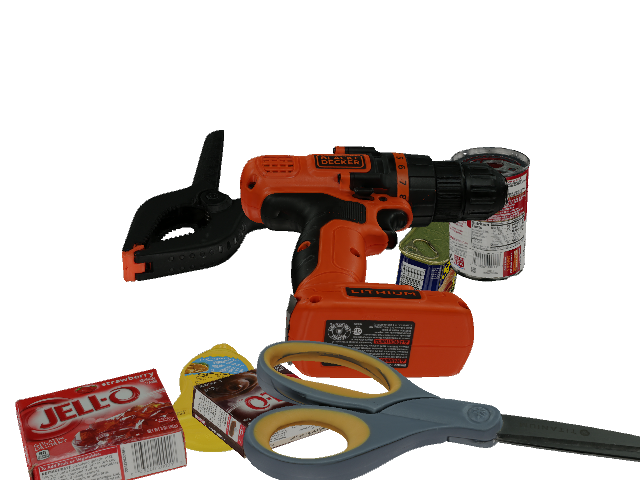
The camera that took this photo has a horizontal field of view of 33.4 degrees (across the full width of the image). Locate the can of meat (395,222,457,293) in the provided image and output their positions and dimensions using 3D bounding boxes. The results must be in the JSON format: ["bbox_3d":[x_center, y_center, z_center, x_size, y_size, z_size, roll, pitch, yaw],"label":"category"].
[{"bbox_3d":[0.120,0.032,1.182,0.057,0.084,0.102,19,32,18],"label":"can of meat"}]

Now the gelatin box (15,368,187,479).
[{"bbox_3d":[-0.131,0.113,0.633,0.089,0.030,0.073,-11,26,-18],"label":"gelatin box"}]

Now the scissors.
[{"bbox_3d":[0.054,0.089,0.461,0.202,0.016,0.096,16,34,23],"label":"scissors"}]

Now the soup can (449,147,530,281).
[{"bbox_3d":[0.148,-0.023,0.939,0.068,0.102,0.068,-2,24,1],"label":"soup can"}]

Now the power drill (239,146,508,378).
[{"bbox_3d":[0.043,0.006,0.673,0.184,0.057,0.187,-1,34,-5],"label":"power drill"}]

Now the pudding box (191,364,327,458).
[{"bbox_3d":[-0.057,0.166,1.054,0.113,0.039,0.090,-13,29,-40],"label":"pudding box"}]

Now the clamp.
[{"bbox_3d":[-0.096,-0.029,0.908,0.165,0.036,0.209,30,44,34],"label":"clamp"}]

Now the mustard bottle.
[{"bbox_3d":[-0.128,0.184,1.324,0.096,0.058,0.191,0,26,1],"label":"mustard bottle"}]
